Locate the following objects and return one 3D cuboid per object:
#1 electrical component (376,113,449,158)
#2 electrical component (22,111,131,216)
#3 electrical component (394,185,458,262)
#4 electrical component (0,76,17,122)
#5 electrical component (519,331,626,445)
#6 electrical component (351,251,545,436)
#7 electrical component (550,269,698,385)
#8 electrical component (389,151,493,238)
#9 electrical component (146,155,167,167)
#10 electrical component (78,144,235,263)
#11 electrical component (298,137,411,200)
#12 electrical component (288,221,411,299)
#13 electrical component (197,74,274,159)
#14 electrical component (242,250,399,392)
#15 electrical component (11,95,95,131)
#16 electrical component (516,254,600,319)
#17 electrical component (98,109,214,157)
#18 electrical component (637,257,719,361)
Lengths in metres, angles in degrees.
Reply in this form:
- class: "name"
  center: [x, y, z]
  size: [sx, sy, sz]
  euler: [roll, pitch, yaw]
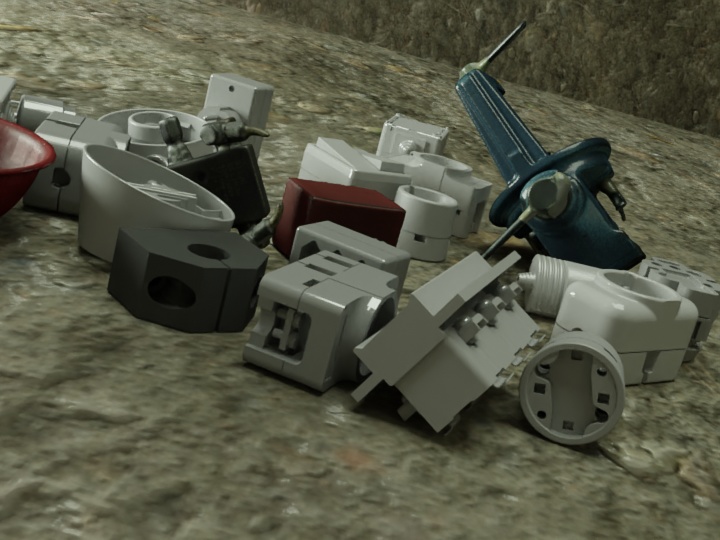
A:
- class: "electrical component"
  center: [0.052, -0.122, 1.124]
  size: [0.062, 0.061, 0.096]
  euler: [17, 16, 6]
- class: "electrical component"
  center: [-0.196, -0.074, 0.756]
  size: [0.059, 0.053, 0.095]
  euler: [12, 17, -10]
- class: "electrical component"
  center: [0.049, -0.039, 0.868]
  size: [0.055, 0.047, 0.055]
  euler: [14, 16, -4]
- class: "electrical component"
  center: [-0.315, -0.123, 0.819]
  size: [0.100, 0.048, 0.099]
  euler: [9, 19, -14]
- class: "electrical component"
  center: [0.117, 0.062, 0.586]
  size: [0.055, 0.055, 0.047]
  euler: [19, 13, 13]
- class: "electrical component"
  center: [0.053, 0.037, 0.579]
  size: [0.063, 0.078, 0.121]
  euler: [48, 23, 6]
- class: "electrical component"
  center: [0.175, 0.037, 0.708]
  size: [0.095, 0.059, 0.054]
  euler: [1, 21, -40]
- class: "electrical component"
  center: [0.069, -0.072, 0.983]
  size: [0.089, 0.055, 0.050]
  euler: [21, 17, 19]
- class: "electrical component"
  center: [-0.129, -0.060, 0.796]
  size: [0.044, 0.044, 0.065]
  euler: [28, 16, 39]
- class: "electrical component"
  center: [-0.128, -0.037, 0.674]
  size: [0.099, 0.064, 0.099]
  euler: [13, 16, -4]
- class: "electrical component"
  center: [-0.010, -0.074, 0.910]
  size: [0.062, 0.061, 0.096]
  euler: [3, 20, -35]
- class: "electrical component"
  center: [0.000, 0.000, 0.697]
  size: [0.066, 0.047, 0.077]
  euler: [22, 18, 24]
- class: "electrical component"
  center: [-0.120, -0.126, 0.944]
  size: [0.047, 0.083, 0.076]
  euler: [20, 17, 17]
- class: "electrical component"
  center: [-0.015, 0.027, 0.588]
  size: [0.056, 0.050, 0.089]
  euler: [20, 16, 17]
- class: "electrical component"
  center: [-0.248, -0.119, 0.883]
  size: [0.078, 0.040, 0.040]
  euler: [8, 17, -21]
- class: "electrical component"
  center: [0.154, 0.016, 0.787]
  size: [0.081, 0.043, 0.043]
  euler: [13, 16, -6]
- class: "electrical component"
  center: [-0.162, -0.089, 0.851]
  size: [0.099, 0.064, 0.099]
  euler: [5, 25, -2]
- class: "electrical component"
  center: [0.225, 0.030, 0.779]
  size: [0.058, 0.057, 0.078]
  euler: [12, 16, -8]
